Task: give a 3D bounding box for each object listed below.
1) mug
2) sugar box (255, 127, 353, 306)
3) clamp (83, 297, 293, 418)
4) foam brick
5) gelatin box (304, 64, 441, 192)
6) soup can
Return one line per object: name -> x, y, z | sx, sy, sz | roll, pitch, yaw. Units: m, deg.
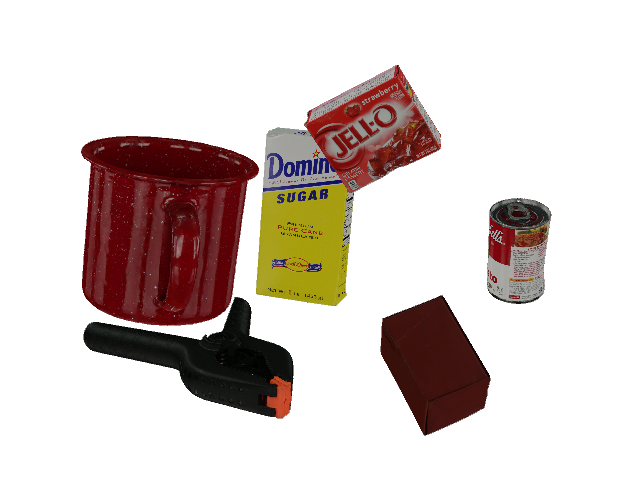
mug -> -0.080, -0.002, 0.560 | 0.093, 0.081, 0.117 | 2, 18, -20
sugar box -> -0.015, -0.025, 1.119 | 0.093, 0.176, 0.048 | 7, 16, 14
clamp -> -0.080, 0.095, 0.909 | 0.164, 0.036, 0.210 | -13, 22, -40
foam brick -> 0.083, 0.091, 0.781 | 0.051, 0.078, 0.053 | -19, -34, -12
gelatin box -> 0.043, -0.089, 0.868 | 0.089, 0.073, 0.030 | -25, 25, 20
soup can -> 0.225, 0.012, 1.214 | 0.068, 0.102, 0.068 | -2, 30, 1
